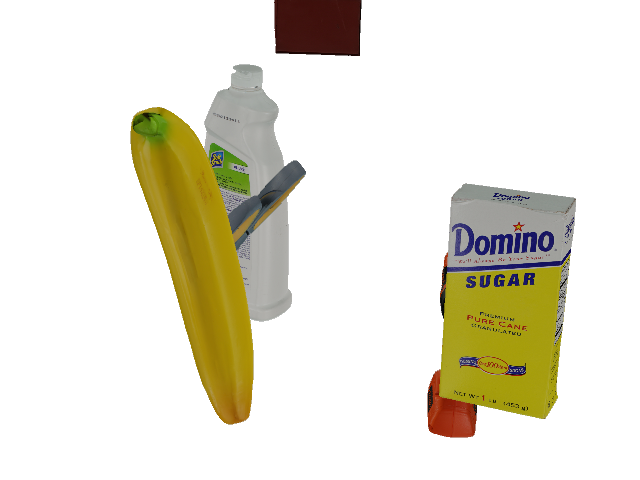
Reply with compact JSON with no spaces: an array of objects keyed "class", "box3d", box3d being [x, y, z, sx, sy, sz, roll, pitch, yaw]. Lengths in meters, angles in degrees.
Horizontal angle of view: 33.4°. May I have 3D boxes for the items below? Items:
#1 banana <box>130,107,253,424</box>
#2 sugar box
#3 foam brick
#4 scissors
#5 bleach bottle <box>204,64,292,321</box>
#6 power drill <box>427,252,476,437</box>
[{"class":"banana","box3d":[-0.068,0.006,0.558,0.037,0.198,0.069,-6,35,12]},{"class":"sugar box","box3d":[0.147,0.048,0.853,0.093,0.176,0.048,9,23,22]},{"class":"foam brick","box3d":[-0.003,-0.196,0.967,0.078,0.051,0.053,1,17,-3]},{"class":"scissors","box3d":[-0.081,0.010,0.838,0.202,0.016,0.096,-46,-5,34]},{"class":"bleach bottle","box3d":[-0.073,-0.050,1.080,0.103,0.251,0.068,16,25,26]},{"class":"power drill","box3d":[0.152,0.118,1.165,0.057,0.188,0.184,7,25,6]}]
